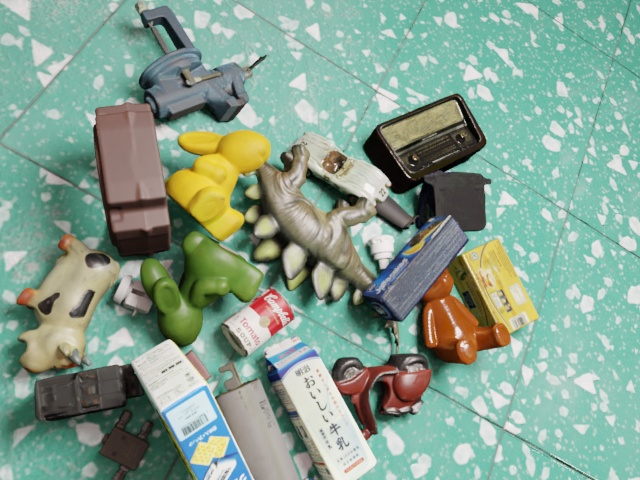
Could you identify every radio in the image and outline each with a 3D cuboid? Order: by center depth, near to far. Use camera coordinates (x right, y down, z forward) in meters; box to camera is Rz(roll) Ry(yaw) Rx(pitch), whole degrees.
[{"bbox_3d":[0.215,-0.194,1.079,0.230,0.073,0.131,-27,82,-23],"label":"radio"}]

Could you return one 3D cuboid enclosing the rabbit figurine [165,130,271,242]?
[{"bbox_3d":[-0.155,-0.107,0.853,0.173,0.121,0.163,-46,54,-3],"label":"rabbit figurine"}]

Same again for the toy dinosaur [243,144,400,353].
[{"bbox_3d":[-0.002,-0.003,0.936,0.471,0.105,0.198,40,73,-4],"label":"toy dinosaur"}]

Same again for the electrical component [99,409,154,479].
[{"bbox_3d":[-0.286,0.301,0.780,0.063,0.021,0.094,29,67,-7],"label":"electrical component"}]

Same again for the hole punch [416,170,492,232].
[{"bbox_3d":[0.249,-0.072,1.028,0.142,0.092,0.115,0,91,-14],"label":"hole punch"}]

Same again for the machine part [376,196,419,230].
[{"bbox_3d":[0.123,-0.069,1.029,0.139,0.039,0.084,34,57,-3],"label":"machine part"}]

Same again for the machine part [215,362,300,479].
[{"bbox_3d":[-0.095,0.301,0.812,0.079,0.079,0.243,-18,79,-23],"label":"machine part"}]

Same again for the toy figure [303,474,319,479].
[{"bbox_3d":[0.018,0.428,0.815,0.058,0.064,0.154,-42,90,-15],"label":"toy figure"}]

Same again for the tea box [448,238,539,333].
[{"bbox_3d":[0.326,0.094,1.024,0.098,0.068,0.169,-19,78,-23],"label":"tea box"}]

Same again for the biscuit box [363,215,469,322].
[{"bbox_3d":[0.164,0.046,0.915,0.203,0.059,0.062,-46,108,-19],"label":"biscuit box"}]

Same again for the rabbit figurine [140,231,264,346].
[{"bbox_3d":[-0.192,0.083,0.820,0.159,0.121,0.170,33,87,-42],"label":"rabbit figurine"}]

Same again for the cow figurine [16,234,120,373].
[{"bbox_3d":[-0.367,0.103,0.786,0.127,0.085,0.195,27,70,1],"label":"cow figurine"}]

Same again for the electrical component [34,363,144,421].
[{"bbox_3d":[-0.317,0.211,0.749,0.134,0.115,0.058,-7,77,-18],"label":"electrical component"}]

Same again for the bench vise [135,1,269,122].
[{"bbox_3d":[-0.235,-0.318,0.949,0.224,0.129,0.240,-32,92,-23],"label":"bench vise"}]

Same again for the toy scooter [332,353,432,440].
[{"bbox_3d":[0.106,0.259,0.894,0.184,0.075,0.135,0,82,-21],"label":"toy scooter"}]

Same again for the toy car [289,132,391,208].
[{"bbox_3d":[0.037,-0.128,0.991,0.202,0.056,0.073,32,65,12],"label":"toy car"}]

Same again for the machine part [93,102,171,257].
[{"bbox_3d":[-0.283,-0.086,0.810,0.087,0.201,0.201,-10,76,-19],"label":"machine part"}]

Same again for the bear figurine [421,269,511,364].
[{"bbox_3d":[0.230,0.113,0.956,0.120,0.132,0.195,-14,83,-26],"label":"bear figurine"}]
